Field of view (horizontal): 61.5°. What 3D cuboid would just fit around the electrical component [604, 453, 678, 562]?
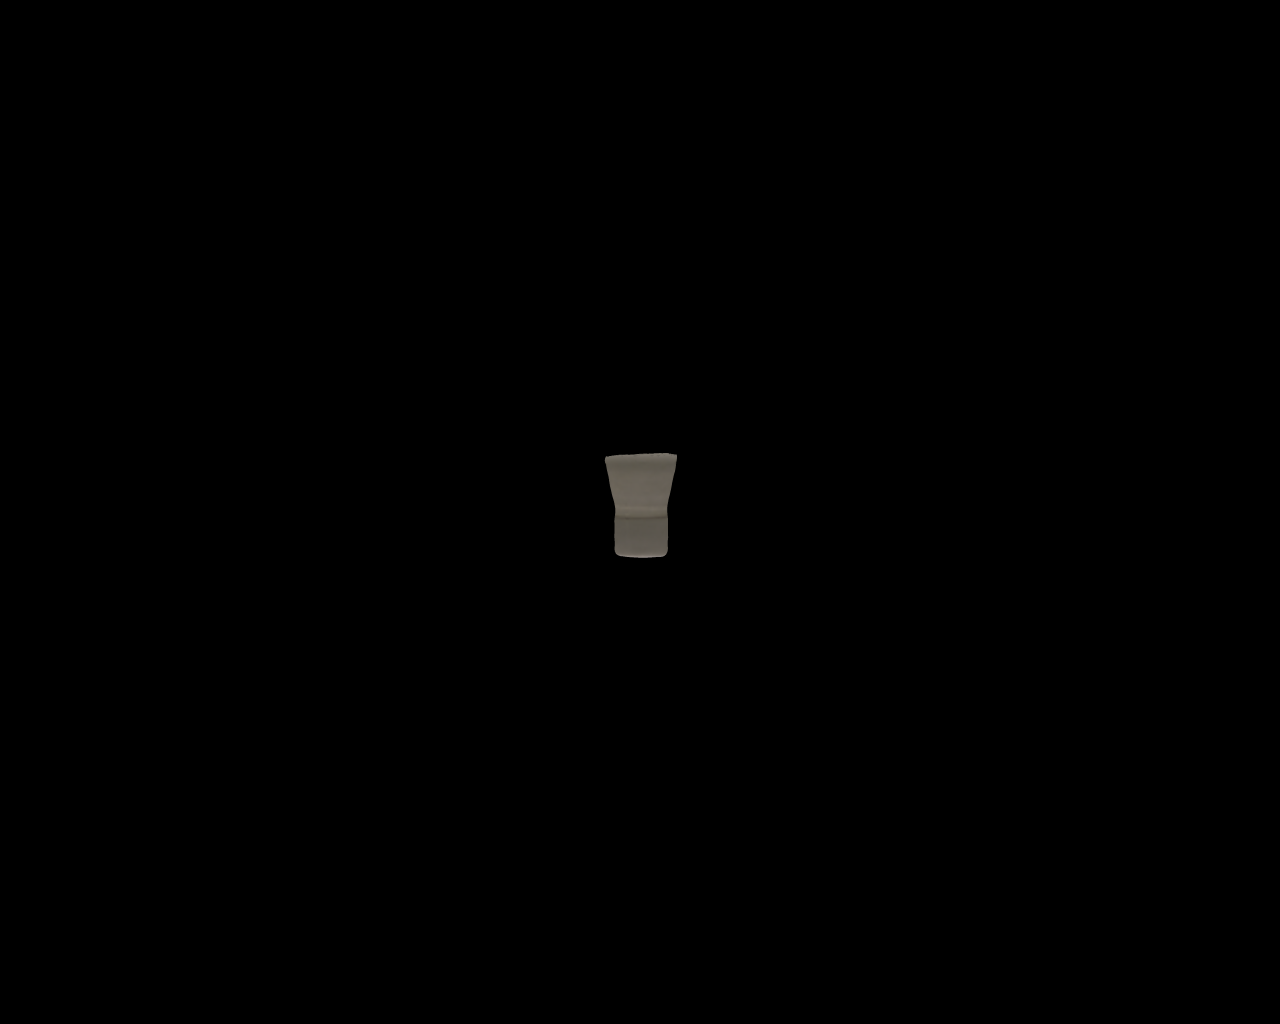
[{"bbox_3d":[0.001,-0.003,0.650,0.044,0.065,0.044,0,4,0],"label":"electrical component"}]
